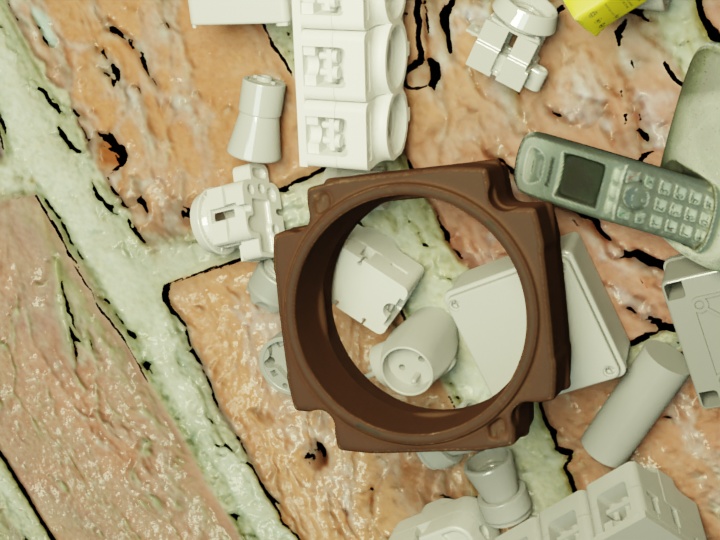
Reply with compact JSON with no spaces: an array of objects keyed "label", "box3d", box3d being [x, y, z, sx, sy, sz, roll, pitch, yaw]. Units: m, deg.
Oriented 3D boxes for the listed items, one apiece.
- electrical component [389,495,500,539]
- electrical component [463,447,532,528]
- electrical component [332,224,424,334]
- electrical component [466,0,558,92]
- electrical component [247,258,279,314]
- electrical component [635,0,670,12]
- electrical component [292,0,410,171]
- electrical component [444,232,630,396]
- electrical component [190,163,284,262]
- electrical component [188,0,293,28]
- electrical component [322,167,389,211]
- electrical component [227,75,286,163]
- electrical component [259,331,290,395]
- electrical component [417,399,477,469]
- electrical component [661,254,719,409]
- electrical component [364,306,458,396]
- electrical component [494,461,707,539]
[{"label":"electrical component","box3d":[0.072,0.241,0.948,0.095,0.059,0.053,-29,100,29]},{"label":"electrical component","box3d":[0.118,0.184,0.914,0.045,0.045,0.055,-16,106,26]},{"label":"electrical component","box3d":[0.000,0.000,0.873,0.089,0.055,0.050,33,120,5]},{"label":"electrical component","box3d":[0.110,-0.166,0.766,0.066,0.048,0.055,29,127,7]},{"label":"electrical component","box3d":[-0.066,0.002,0.907,0.043,0.043,0.062,33,118,5]},{"label":"electrical component","box3d":[0.175,-0.196,0.731,0.065,0.044,0.044,3,113,25]},{"label":"electrical component","box3d":[-0.002,-0.157,0.787,0.062,0.089,0.150,7,114,18]},{"label":"electrical component","box3d":[0.139,0.041,0.837,0.109,0.056,0.108,-21,103,27]},{"label":"electrical component","box3d":[-0.103,-0.044,0.891,0.057,0.058,0.078,-11,83,29]},{"label":"electrical component","box3d":[-0.076,-0.218,0.805,0.096,0.061,0.061,3,113,20]},{"label":"electrical component","box3d":[-0.003,-0.064,0.857,0.046,0.040,0.040,-2,111,16]},{"label":"electrical component","box3d":[-0.081,-0.123,0.861,0.044,0.044,0.065,16,112,14]},{"label":"electrical component","box3d":[-0.053,0.073,0.930,0.055,0.047,0.055,8,115,18]},{"label":"electrical component","box3d":[0.079,0.140,0.910,0.055,0.045,0.045,-31,99,29]},{"label":"electrical component","box3d":[0.287,0.035,0.778,0.109,0.056,0.108,-15,105,26]},{"label":"electrical component","box3d":[0.035,0.072,0.879,0.079,0.077,0.044,-26,101,28]},{"label":"electrical component","box3d":[0.195,0.226,0.880,0.089,0.061,0.150,34,124,-27]}]
